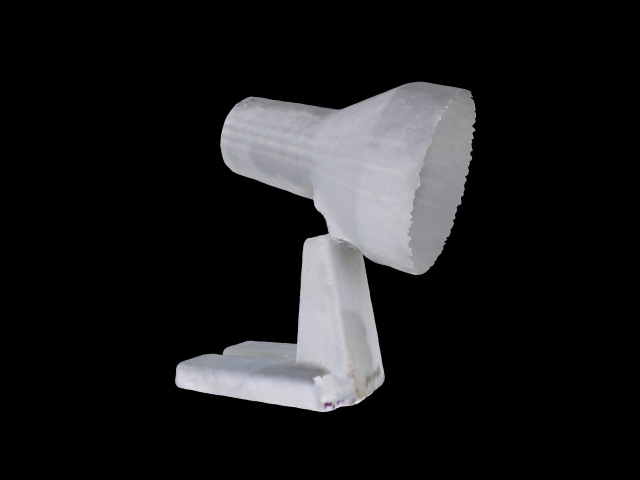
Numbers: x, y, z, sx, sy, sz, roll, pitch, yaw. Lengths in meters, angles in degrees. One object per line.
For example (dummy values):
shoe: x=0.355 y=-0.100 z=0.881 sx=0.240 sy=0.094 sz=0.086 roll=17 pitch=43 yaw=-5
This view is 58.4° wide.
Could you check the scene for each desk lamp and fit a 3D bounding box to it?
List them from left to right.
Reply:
desk lamp: x=0.004 y=0.001 z=0.400 sx=0.202 sy=0.213 sz=0.118 roll=0 pitch=0 yaw=25
